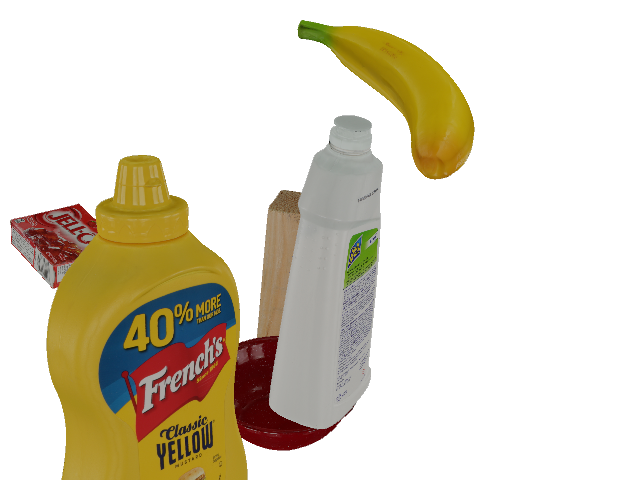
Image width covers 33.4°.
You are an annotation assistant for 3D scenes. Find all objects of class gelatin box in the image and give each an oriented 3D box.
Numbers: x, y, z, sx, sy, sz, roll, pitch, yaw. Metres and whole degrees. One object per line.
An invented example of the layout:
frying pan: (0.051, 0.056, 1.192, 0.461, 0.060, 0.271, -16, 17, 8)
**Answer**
gelatin box: (-0.237, 0.003, 0.997, 0.073, 0.030, 0.089, -16, 40, -37)

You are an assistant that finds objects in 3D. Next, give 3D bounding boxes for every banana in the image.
banana: (0.051, -0.087, 0.645, 0.069, 0.037, 0.198, -11, 34, -19)

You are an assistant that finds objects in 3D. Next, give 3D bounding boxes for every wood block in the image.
wood block: (-0.030, 0.045, 1.487, 0.090, 0.206, 0.090, 9, 22, 8)

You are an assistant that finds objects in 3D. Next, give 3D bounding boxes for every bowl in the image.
bowl: (-0.040, 0.167, 1.105, 0.162, 0.055, 0.162, 2, 30, -1)

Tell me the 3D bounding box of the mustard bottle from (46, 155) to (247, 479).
mustard bottle: (-0.079, 0.056, 0.493, 0.058, 0.192, 0.096, 15, 23, 43)

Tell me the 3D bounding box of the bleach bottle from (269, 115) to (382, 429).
bleach bottle: (0.013, 0.021, 0.836, 0.068, 0.251, 0.102, 18, 30, 19)
